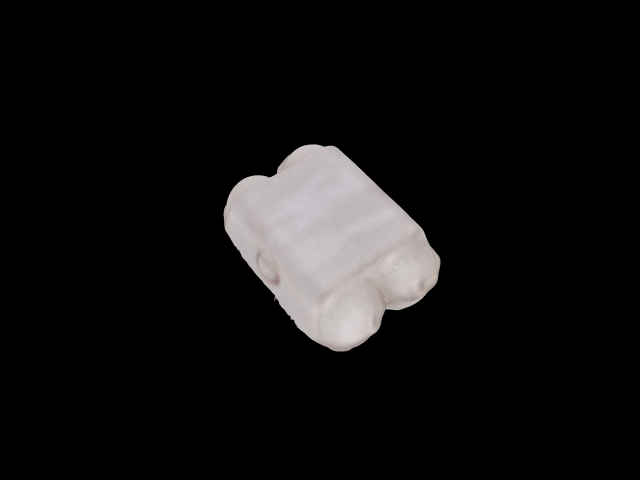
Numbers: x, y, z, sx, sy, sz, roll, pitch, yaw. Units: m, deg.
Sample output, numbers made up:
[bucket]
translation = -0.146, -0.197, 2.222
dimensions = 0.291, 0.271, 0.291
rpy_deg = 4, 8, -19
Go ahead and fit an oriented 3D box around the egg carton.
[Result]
[egg carton]
translation = 0.004, 0.001, 0.400
dimensions = 0.107, 0.069, 0.150
rpy_deg = -33, 62, -20
